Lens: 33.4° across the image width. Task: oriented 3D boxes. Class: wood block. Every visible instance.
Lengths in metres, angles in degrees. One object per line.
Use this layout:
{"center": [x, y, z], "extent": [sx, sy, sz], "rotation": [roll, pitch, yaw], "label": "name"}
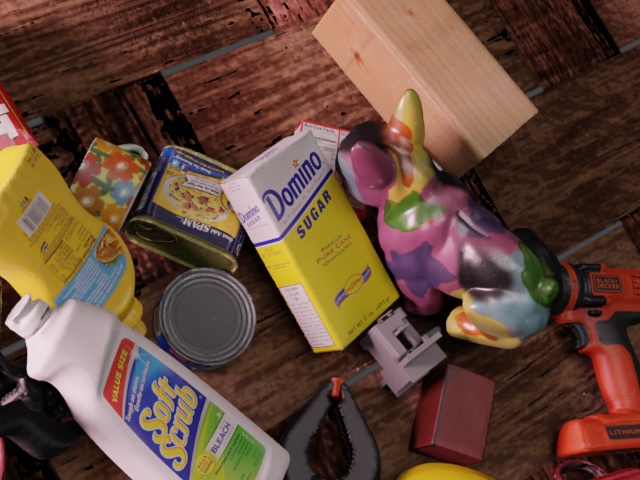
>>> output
{"center": [0.101, -0.165, 1.046], "extent": [0.090, 0.091, 0.206], "rotation": [-40, 89, -27], "label": "wood block"}

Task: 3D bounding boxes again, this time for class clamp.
{"center": [-0.234, 0.111, 0.801], "extent": [0.039, 0.171, 0.120], "rotation": [-24, 66, 9], "label": "clamp"}
{"center": [0.013, 0.224, 0.908], "extent": [0.164, 0.036, 0.210], "rotation": [16, 66, -7], "label": "clamp"}

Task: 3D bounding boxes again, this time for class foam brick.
{"center": [0.120, 0.159, 0.966], "extent": [0.051, 0.053, 0.078], "rotation": [20, 68, -14], "label": "foam brick"}

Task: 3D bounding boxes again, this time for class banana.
{"center": [0.144, 0.246, 0.957], "extent": [0.197, 0.037, 0.069], "rotation": [23, 95, -9], "label": "banana"}

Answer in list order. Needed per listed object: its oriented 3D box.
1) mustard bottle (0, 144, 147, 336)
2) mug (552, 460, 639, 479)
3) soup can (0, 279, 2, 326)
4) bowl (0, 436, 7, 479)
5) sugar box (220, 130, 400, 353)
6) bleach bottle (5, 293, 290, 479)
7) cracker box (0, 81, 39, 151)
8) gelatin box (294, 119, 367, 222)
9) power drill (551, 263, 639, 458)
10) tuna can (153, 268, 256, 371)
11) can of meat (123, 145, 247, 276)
{"center": [-0.203, 0.020, 0.855], "extent": [0.191, 0.058, 0.096], "rotation": [51, 51, -34], "label": "mustard bottle"}
{"center": [0.262, 0.248, 0.977], "extent": [0.081, 0.093, 0.117], "rotation": [-9, 41, -29], "label": "mug"}
{"center": [-0.303, 0.060, 0.831], "extent": [0.102, 0.069, 0.068], "rotation": [4, 71, -20], "label": "soup can"}
{"center": [-0.319, 0.168, 0.795], "extent": [0.162, 0.055, 0.162], "rotation": [6, 70, -19], "label": "bowl"}
{"center": [-0.006, 0.001, 0.942], "extent": [0.093, 0.048, 0.176], "rotation": [-40, 109, -39], "label": "sugar box"}
{"center": [-0.141, 0.136, 0.831], "extent": [0.250, 0.068, 0.102], "rotation": [42, 59, -21], "label": "bleach bottle"}
{"center": [-0.357, -0.084, 0.848], "extent": [0.213, 0.072, 0.164], "rotation": [-28, 77, -26], "label": "cracker box"}
{"center": [0.009, -0.064, 1.011], "extent": [0.073, 0.030, 0.089], "rotation": [11, 69, -16], "label": "gelatin box"}
{"center": [0.254, 0.112, 1.029], "extent": [0.184, 0.057, 0.187], "rotation": [2, 72, -20], "label": "power drill"}
{"center": [-0.100, 0.069, 0.922], "extent": [0.086, 0.034, 0.086], "rotation": [6, 70, -19], "label": "tuna can"}
{"center": [-0.109, -0.026, 0.939], "extent": [0.102, 0.058, 0.084], "rotation": [24, 64, -12], "label": "can of meat"}
